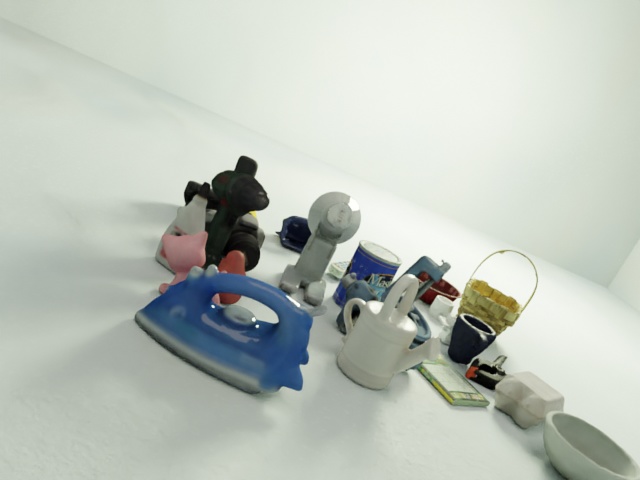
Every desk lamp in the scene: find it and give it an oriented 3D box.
[{"bbox_3d":[0.011,0.004,1.224,0.118,0.213,0.203,25,15,-4],"label":"desk lamp"}]

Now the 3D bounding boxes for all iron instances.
[{"bbox_3d":[-0.121,0.107,0.808,0.258,0.141,0.118,25,15,-3],"label":"iron"}]

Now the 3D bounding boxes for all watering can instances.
[{"bbox_3d":[0.119,0.148,0.959,0.172,0.194,0.101,28,15,7],"label":"watering can"}]

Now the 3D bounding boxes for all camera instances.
[{"bbox_3d":[-0.174,-0.002,1.163,0.143,0.101,0.136,19,17,-23],"label":"camera"}]

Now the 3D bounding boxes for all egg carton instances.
[{"bbox_3d":[0.408,0.311,1.119,0.151,0.069,0.107,8,23,-48],"label":"egg carton"}]

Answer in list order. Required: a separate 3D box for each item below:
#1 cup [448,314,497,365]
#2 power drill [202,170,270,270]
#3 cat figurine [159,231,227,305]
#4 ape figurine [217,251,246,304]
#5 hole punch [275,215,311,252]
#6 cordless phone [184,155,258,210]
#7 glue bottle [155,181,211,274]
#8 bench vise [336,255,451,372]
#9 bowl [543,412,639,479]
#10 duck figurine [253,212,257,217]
[{"bbox_3d":[0.317,0.223,1.216,0.092,0.095,0.117,24,15,-8],"label":"cup"},{"bbox_3d":[-0.170,-0.032,1.064,0.076,0.208,0.229,17,18,-30],"label":"power drill"},{"bbox_3d":[-0.204,0.045,0.927,0.127,0.118,0.067,31,16,20],"label":"cat figurine"},{"bbox_3d":[-0.157,0.060,1.002,0.078,0.092,0.076,17,18,-31],"label":"ape figurine"},{"bbox_3d":[-0.047,-0.024,1.458,0.109,0.091,0.101,21,16,-17],"label":"hole punch"},{"bbox_3d":[-0.227,-0.124,1.321,0.147,0.185,0.094,25,15,-2],"label":"cordless phone"},{"bbox_3d":[-0.230,-0.025,1.010,0.078,0.173,0.037,31,16,19],"label":"glue bottle"},{"bbox_3d":[0.136,0.109,1.066,0.207,0.219,0.122,28,15,7],"label":"bench vise"},{"bbox_3d":[0.444,0.371,0.967,0.167,0.075,0.167,24,15,-7],"label":"bowl"},{"bbox_3d":[-0.182,-0.083,1.448,0.077,0.086,0.105,27,15,6],"label":"duck figurine"}]
